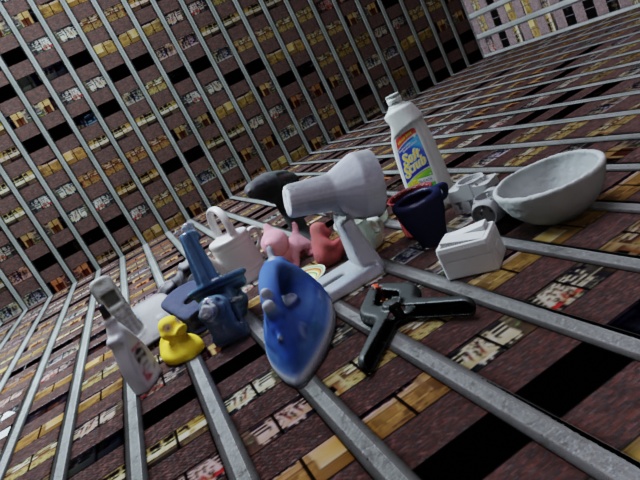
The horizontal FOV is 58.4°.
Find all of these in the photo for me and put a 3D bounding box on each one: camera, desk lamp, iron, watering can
[{"bbox_3d":[-0.309,0.106,1.384,0.143,0.101,0.136,-34,16,-24],"label":"camera"},{"bbox_3d":[0.038,-0.030,1.011,0.203,0.214,0.117,-30,15,-12],"label":"desk lamp"},{"bbox_3d":[-0.055,0.102,0.868,0.118,0.141,0.258,-26,15,6],"label":"iron"},{"bbox_3d":[-0.216,0.012,1.356,0.100,0.194,0.173,-15,19,38],"label":"watering can"}]

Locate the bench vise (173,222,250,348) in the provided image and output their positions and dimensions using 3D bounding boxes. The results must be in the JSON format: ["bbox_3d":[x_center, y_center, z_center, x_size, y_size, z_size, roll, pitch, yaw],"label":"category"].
[{"bbox_3d":[-0.194,0.072,1.059,0.121,0.220,0.207,-30,15,-12],"label":"bench vise"}]

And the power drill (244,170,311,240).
[{"bbox_3d":[-0.089,-0.077,1.411,0.075,0.208,0.230,-21,16,23],"label":"power drill"}]

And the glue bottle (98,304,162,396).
[{"bbox_3d":[-0.348,0.189,1.023,0.037,0.173,0.078,-25,15,10],"label":"glue bottle"}]

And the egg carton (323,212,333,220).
[{"bbox_3d":[0.078,-0.105,1.489,0.150,0.069,0.107,-16,18,37],"label":"egg carton"}]

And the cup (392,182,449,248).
[{"bbox_3d":[0.195,-0.042,1.014,0.118,0.095,0.091,-34,16,-24],"label":"cup"}]

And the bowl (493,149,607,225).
[{"bbox_3d":[0.355,-0.069,0.867,0.167,0.075,0.167,-25,15,7],"label":"bowl"}]

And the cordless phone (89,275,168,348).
[{"bbox_3d":[-0.403,0.143,1.253,0.148,0.185,0.093,-36,17,-31],"label":"cordless phone"}]

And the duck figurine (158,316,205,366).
[{"bbox_3d":[-0.277,0.184,1.087,0.104,0.086,0.078,-13,20,44],"label":"duck figurine"}]

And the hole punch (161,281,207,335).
[{"bbox_3d":[-0.261,0.138,1.207,0.100,0.091,0.109,-10,22,48],"label":"hole punch"}]

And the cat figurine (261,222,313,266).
[{"bbox_3d":[-0.081,0.007,1.289,0.067,0.118,0.128,-12,21,45],"label":"cat figurine"}]

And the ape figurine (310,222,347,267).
[{"bbox_3d":[0.011,0.004,1.186,0.076,0.092,0.077,-33,16,-22],"label":"ape figurine"}]
